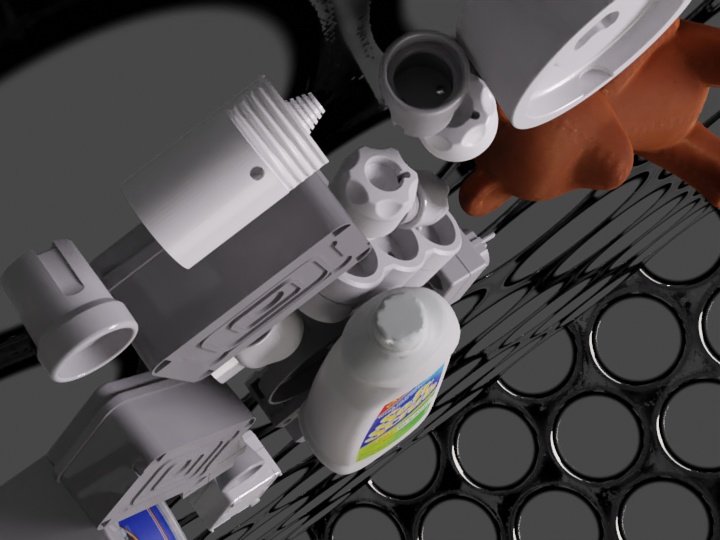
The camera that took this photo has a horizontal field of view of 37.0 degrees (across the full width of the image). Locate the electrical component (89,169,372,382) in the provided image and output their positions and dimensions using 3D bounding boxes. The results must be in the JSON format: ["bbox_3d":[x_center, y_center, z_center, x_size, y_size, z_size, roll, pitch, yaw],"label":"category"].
[{"bbox_3d":[-0.059,-0.005,0.498,0.113,0.057,0.078,-37,167,2],"label":"electrical component"}]

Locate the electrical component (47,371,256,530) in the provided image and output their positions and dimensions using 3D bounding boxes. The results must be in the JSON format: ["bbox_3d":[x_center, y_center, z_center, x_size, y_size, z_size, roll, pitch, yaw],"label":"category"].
[{"bbox_3d":[-0.131,0.106,0.683,0.078,0.057,0.113,-49,163,23],"label":"electrical component"}]

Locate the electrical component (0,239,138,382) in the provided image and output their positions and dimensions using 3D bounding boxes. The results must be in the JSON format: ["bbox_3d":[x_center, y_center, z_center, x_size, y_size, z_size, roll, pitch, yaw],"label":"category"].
[{"bbox_3d":[-0.119,0.016,0.437,0.040,0.046,0.040,-35,167,-9],"label":"electrical component"}]

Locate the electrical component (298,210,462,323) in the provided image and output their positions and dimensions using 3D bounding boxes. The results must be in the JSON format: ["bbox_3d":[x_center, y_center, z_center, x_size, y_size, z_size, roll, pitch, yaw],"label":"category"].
[{"bbox_3d":[0.000,0.000,0.680,0.138,0.052,0.073,-21,160,-50],"label":"electrical component"}]

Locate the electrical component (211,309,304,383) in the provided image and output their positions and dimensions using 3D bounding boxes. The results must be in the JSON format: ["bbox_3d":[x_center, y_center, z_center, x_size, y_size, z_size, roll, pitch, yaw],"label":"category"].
[{"bbox_3d":[-0.076,0.040,0.639,0.079,0.044,0.077,-37,167,0],"label":"electrical component"}]

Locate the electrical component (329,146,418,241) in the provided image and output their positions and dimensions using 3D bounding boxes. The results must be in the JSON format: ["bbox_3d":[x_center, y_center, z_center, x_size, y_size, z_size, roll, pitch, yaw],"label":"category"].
[{"bbox_3d":[0.002,-0.036,0.582,0.043,0.043,0.062,-29,166,-32],"label":"electrical component"}]

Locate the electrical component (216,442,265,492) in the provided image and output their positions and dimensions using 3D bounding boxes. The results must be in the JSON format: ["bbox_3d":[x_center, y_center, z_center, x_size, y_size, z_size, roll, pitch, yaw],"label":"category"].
[{"bbox_3d":[-0.114,0.154,0.917,0.045,0.055,0.045,-35,167,-9],"label":"electrical component"}]

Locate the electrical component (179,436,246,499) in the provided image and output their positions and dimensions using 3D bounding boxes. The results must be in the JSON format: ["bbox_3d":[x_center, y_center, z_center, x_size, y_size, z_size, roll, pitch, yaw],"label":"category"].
[{"bbox_3d":[-0.125,0.131,0.821,0.056,0.050,0.089,-32,166,-20],"label":"electrical component"}]

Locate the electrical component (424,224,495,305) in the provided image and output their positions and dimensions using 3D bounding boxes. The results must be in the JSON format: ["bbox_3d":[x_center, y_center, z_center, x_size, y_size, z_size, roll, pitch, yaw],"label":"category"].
[{"bbox_3d":[0.078,-0.008,0.867,0.077,0.047,0.065,-30,166,-27],"label":"electrical component"}]

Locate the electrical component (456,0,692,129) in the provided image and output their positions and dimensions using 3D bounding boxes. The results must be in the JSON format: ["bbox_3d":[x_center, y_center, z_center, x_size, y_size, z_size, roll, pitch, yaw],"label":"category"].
[{"bbox_3d":[0.092,-0.121,0.478,0.108,0.060,0.108,-35,167,-9],"label":"electrical component"}]

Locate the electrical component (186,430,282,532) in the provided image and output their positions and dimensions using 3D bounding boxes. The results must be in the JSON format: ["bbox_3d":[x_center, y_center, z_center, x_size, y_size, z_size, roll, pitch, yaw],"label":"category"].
[{"bbox_3d":[-0.129,0.202,1.035,0.062,0.061,0.096,-28,164,-36],"label":"electrical component"}]

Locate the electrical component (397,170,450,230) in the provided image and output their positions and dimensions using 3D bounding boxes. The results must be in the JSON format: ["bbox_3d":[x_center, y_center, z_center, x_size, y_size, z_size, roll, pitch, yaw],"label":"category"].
[{"bbox_3d":[0.026,-0.041,0.647,0.061,0.035,0.035,-16,156,-50],"label":"electrical component"}]

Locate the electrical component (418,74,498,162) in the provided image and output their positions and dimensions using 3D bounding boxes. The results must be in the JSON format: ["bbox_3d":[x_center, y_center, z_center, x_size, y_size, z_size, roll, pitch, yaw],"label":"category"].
[{"bbox_3d":[0.051,-0.077,0.563,0.043,0.043,0.062,-38,168,5],"label":"electrical component"}]

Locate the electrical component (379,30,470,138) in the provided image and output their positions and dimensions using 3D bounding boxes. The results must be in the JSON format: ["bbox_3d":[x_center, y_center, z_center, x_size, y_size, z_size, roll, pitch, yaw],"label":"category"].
[{"bbox_3d":[0.029,-0.083,0.494,0.040,0.040,0.046,-36,173,-5],"label":"electrical component"}]

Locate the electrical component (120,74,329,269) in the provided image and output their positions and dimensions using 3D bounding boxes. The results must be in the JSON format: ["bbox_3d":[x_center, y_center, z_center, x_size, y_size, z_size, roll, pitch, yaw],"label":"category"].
[{"bbox_3d":[-0.049,-0.042,0.425,0.081,0.043,0.043,-37,167,1],"label":"electrical component"}]

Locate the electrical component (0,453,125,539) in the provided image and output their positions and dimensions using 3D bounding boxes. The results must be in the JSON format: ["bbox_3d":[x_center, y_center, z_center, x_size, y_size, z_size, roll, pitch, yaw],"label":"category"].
[{"bbox_3d":[-0.199,0.177,0.682,0.100,0.099,0.048,-35,154,-7],"label":"electrical component"}]
